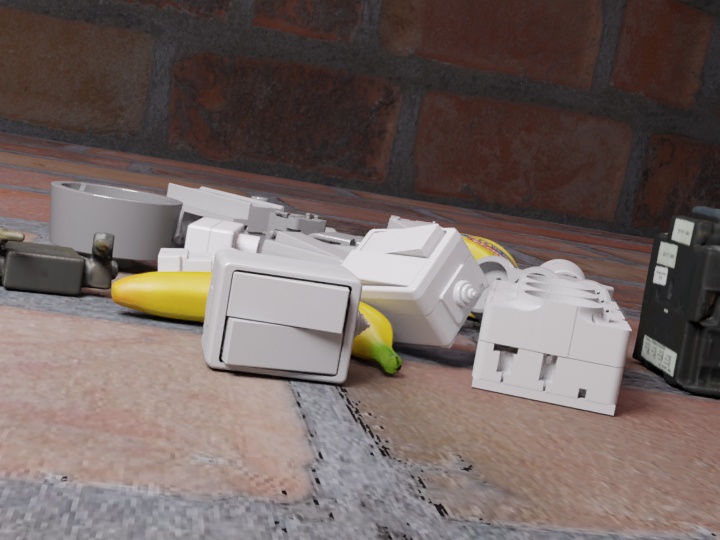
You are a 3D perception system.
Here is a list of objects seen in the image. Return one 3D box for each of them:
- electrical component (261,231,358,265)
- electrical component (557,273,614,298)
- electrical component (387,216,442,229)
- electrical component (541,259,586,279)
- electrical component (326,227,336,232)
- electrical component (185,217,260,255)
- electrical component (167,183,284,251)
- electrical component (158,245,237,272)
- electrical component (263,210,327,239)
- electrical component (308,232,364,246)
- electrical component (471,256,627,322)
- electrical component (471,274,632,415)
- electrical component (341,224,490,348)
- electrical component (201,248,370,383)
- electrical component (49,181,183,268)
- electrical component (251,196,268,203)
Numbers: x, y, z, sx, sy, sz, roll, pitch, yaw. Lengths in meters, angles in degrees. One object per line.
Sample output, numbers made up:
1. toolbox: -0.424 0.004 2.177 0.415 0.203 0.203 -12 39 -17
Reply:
1. electrical component: -0.022 0.009 0.797 0.096 0.061 0.062 15 8 36
2. electrical component: 0.200 0.032 0.982 0.066 0.047 0.077 16 9 43
3. electrical component: 0.072 -0.013 1.139 0.062 0.061 0.096 6 16 -32
4. electrical component: 0.195 0.021 1.045 0.055 0.055 0.047 10 11 4
5. electrical component: -0.032 -0.023 1.116 0.062 0.043 0.043 8 7 -28
6. electrical component: -0.106 -0.013 0.913 0.076 0.047 0.083 10 7 -1
7. electrical component: -0.136 -0.043 1.050 0.121 0.063 0.079 16 9 40
8. electrical component: -0.114 0.006 0.762 0.055 0.048 0.066 1 8 -8
9. electrical component: -0.060 -0.020 0.974 0.042 0.063 0.081 17 10 41
10. electrical component: 0.000 0.000 0.931 0.095 0.053 0.059 12 7 18
11. electrical component: 0.152 0.036 0.869 0.138 0.052 0.074 17 -17 40
12. electrical component: 0.128 0.043 0.726 0.089 0.061 0.150 11 7 8
13. electrical component: 0.036 0.008 0.721 0.096 0.061 0.061 1 -45 44
14. electrical component: -0.039 0.027 0.617 0.096 0.061 0.061 8 7 -13
15. electrical component: -0.206 -0.035 0.895 0.108 0.060 0.108 10 7 -1
16. electrical component: -0.107 -0.044 1.103 0.043 0.062 0.043 10 7 -1
